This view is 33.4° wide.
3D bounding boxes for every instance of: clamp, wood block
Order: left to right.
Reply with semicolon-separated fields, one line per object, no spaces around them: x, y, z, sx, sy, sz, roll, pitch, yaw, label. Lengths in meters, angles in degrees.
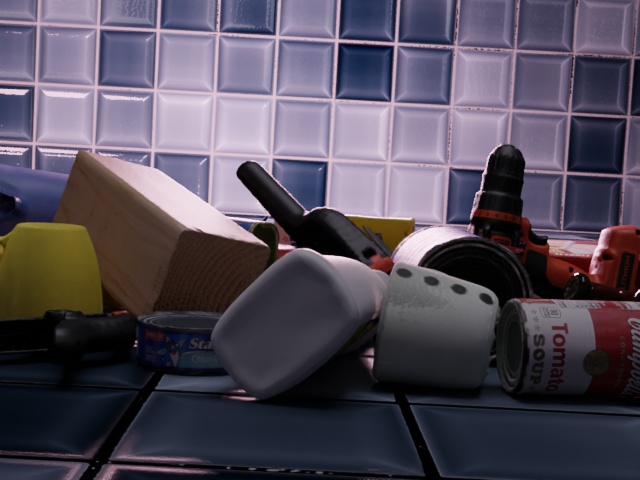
-0.178;0.069;0.759;0.120;0.039;0.171;7;5;31;clamp
-0.143;0.002;0.919;0.090;0.090;0.206;13;13;-39;wood block
-0.006;0.001;0.984;0.036;0.164;0.210;-29;15;-25;clamp

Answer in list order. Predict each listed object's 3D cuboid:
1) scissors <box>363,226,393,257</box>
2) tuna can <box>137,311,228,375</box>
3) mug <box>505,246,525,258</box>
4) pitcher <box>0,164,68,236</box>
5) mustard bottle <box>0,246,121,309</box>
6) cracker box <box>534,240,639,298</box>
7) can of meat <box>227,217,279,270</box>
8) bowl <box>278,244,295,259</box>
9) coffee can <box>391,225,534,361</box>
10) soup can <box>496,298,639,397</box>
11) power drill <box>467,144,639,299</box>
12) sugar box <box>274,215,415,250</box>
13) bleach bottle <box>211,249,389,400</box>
0.111;0.034;1.215;0.096;0.016;0.202;12;22;-14;scissors
-0.091;0.074;0.783;0.086;0.034;0.086;3;4;0;tuna can
0.153;0.046;1.035;0.093;0.081;0.117;5;5;29;mug
-0.305;-0.018;1.340;0.242;0.145;0.149;5;31;-26;pitcher
-0.238;0.034;1.066;0.192;0.058;0.096;5;-1;31;mustard bottle
0.295;0.042;1.296;0.164;0.072;0.213;3;5;9;cracker box
-0.089;0.027;0.995;0.084;0.102;0.057;8;5;30;can of meat
-0.075;0.033;1.234;0.162;0.055;0.162;3;4;0;bowl
0.114;0.043;0.904;0.103;0.103;0.140;3;4;-3;coffee can
0.181;0.075;0.745;0.102;0.068;0.068;2;4;-7;soup can
0.244;0.004;1.131;0.187;0.184;0.057;12;-1;-13;power drill
0.028;0.013;1.326;0.176;0.093;0.048;3;2;12;sugar box
0.012;0.051;0.782;0.103;0.068;0.250;-42;-11;15;bleach bottle
